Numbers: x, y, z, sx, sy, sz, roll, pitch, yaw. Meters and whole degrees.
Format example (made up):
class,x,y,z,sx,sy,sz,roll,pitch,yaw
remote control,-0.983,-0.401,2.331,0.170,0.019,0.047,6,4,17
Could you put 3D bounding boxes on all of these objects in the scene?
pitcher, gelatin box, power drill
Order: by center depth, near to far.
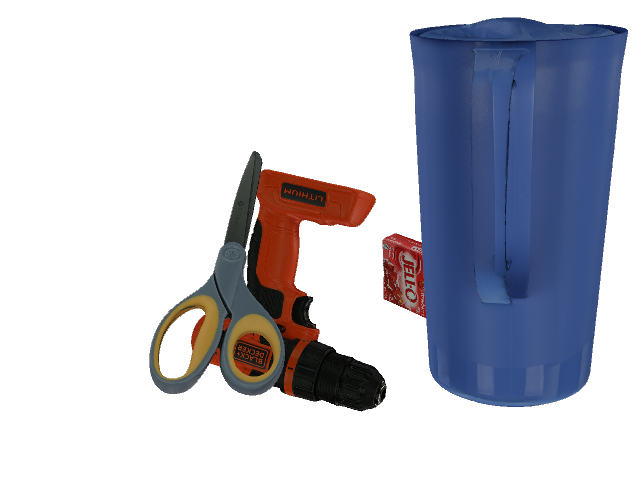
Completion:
class,x,y,z,sx,sy,sz,roll,pitch,yaw
pitcher,0.121,-0.018,0.685,0.149,0.243,0.145,-10,17,-27
power drill,-0.012,0.041,0.927,0.185,0.187,0.057,15,0,20
gelatin box,0.113,0.043,1.325,0.030,0.089,0.073,-26,35,-38

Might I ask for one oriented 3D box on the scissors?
class,x,y,z,sx,sy,sz,roll,pitch,yaw
scissors,-0.046,0.025,0.729,0.096,0.201,0.016,22,-33,11
